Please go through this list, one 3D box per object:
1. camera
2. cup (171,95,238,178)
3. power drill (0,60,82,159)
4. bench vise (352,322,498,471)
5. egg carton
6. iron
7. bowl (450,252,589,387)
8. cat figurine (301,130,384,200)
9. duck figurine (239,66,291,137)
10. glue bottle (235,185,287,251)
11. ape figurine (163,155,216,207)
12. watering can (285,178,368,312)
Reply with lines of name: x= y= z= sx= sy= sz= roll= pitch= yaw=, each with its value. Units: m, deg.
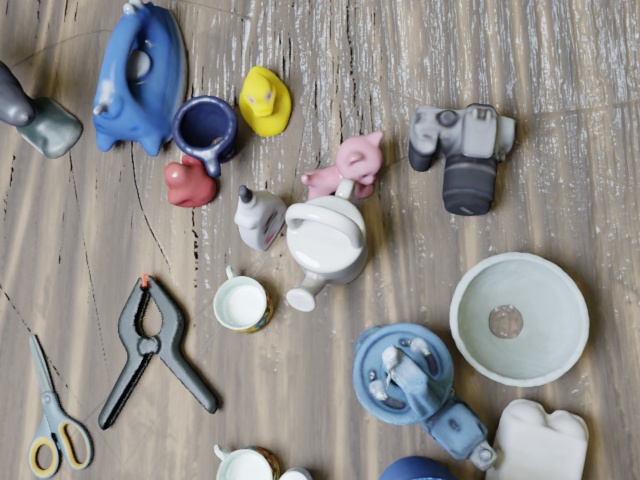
camera: x=0.189 y=-0.109 z=0.777 sx=0.143 sy=0.101 sz=0.137 roll=7 pitch=78 yaw=7
cup: x=-0.150 y=-0.134 z=0.817 sx=0.091 sy=0.095 sz=0.118 roll=-16 pitch=76 yaw=2
power drill: x=-0.429 y=-0.195 z=0.799 sx=0.229 sy=0.208 sz=0.076 roll=37 pitch=83 yaw=12
bench vise: x=0.128 y=0.169 z=0.658 sx=0.207 sy=0.220 sz=0.121 roll=26 pitch=81 yaw=11
egg carton: x=0.261 y=0.276 z=0.698 sx=0.107 sy=0.069 sz=0.150 roll=15 pitch=79 yaw=9
iron: x=-0.269 y=-0.260 z=0.833 sx=0.118 sy=0.141 sz=0.258 roll=6 pitch=78 yaw=7
bowl: x=0.248 y=0.103 z=0.736 sx=0.167 sy=0.075 sz=0.167 roll=-1 pitch=77 yaw=5
cat figurine: x=0.033 y=-0.097 z=0.780 sx=0.128 sy=0.118 sz=0.067 roll=-20 pitch=76 yaw=1
duck figurine: x=-0.085 y=-0.213 z=0.834 sx=0.077 sy=0.086 sz=0.104 roll=-12 pitch=76 yaw=3
glue bottle: x=-0.083 y=-0.038 z=0.749 sx=0.037 sy=0.173 sz=0.078 roll=25 pitch=81 yaw=11
ape figurine: x=-0.191 y=-0.085 z=0.811 sx=0.076 sy=0.092 sz=0.078 roll=36 pitch=83 yaw=12
watering can: x=0.009 y=0.003 z=0.720 sx=0.101 sy=0.194 sz=0.173 roll=-3 pitch=77 yaw=5
